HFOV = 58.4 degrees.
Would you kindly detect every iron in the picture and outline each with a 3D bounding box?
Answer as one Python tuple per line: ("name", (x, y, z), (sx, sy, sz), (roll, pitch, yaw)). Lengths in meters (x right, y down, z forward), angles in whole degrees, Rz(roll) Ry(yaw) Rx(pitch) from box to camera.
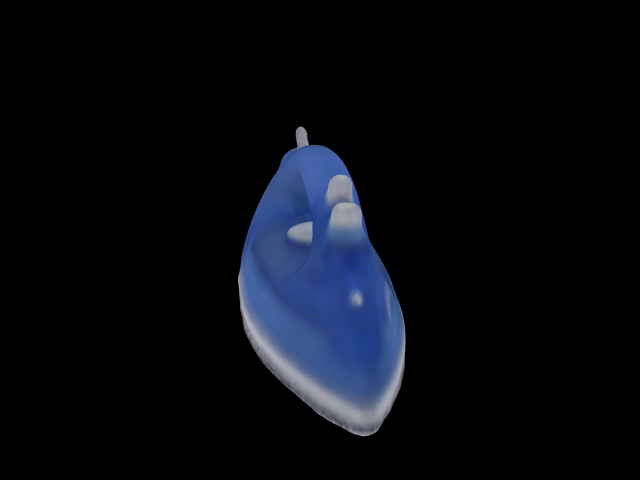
("iron", (0.004, 0.001, 0.400), (0.119, 0.141, 0.258), (-3, 16, -11))
